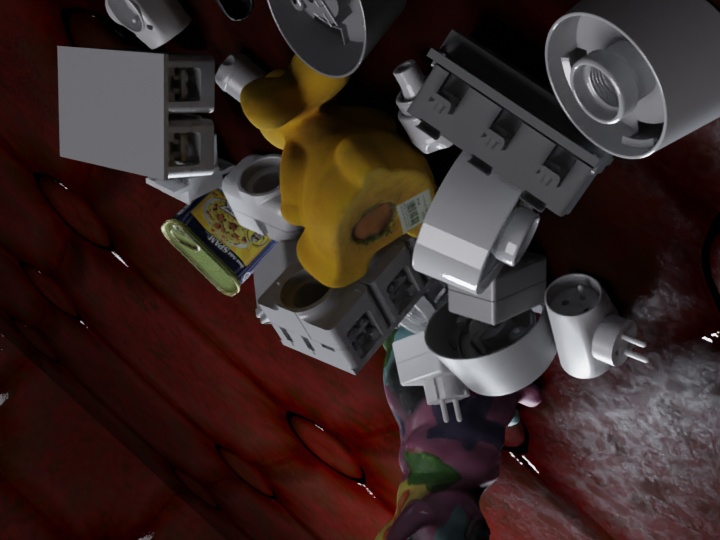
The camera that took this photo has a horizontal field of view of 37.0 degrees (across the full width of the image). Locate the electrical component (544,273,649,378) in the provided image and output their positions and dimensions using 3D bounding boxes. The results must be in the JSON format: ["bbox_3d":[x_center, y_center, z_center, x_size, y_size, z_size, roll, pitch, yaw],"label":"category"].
[{"bbox_3d":[0.183,0.049,0.816,0.079,0.044,0.077,22,150,37],"label":"electrical component"}]

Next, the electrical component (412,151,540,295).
[{"bbox_3d":[0.089,-0.034,0.748,0.060,0.108,0.108,29,153,15],"label":"electrical component"}]

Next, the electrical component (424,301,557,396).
[{"bbox_3d":[0.108,0.051,0.869,0.099,0.099,0.064,13,149,48],"label":"electrical component"}]

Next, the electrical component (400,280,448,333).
[{"bbox_3d":[0.057,0.019,0.941,0.058,0.057,0.078,13,143,48],"label":"electrical component"}]

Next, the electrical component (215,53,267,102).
[{"bbox_3d":[-0.089,-0.153,0.900,0.061,0.035,0.035,38,156,2],"label":"electrical component"}]

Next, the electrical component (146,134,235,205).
[{"bbox_3d":[-0.166,-0.106,1.054,0.042,0.081,0.063,26,129,31],"label":"electrical component"}]

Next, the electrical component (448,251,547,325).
[{"bbox_3d":[0.105,-0.007,0.825,0.047,0.066,0.076,16,117,44],"label":"electrical component"}]

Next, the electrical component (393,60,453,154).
[{"bbox_3d":[0.045,-0.116,0.748,0.043,0.043,0.062,8,139,51],"label":"electrical component"}]

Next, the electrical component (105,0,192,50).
[{"bbox_3d":[-0.192,-0.228,0.913,0.079,0.044,0.077,2,135,55],"label":"electrical component"}]

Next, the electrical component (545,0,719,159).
[{"bbox_3d":[0.154,-0.112,0.596,0.099,0.064,0.099,46,159,24],"label":"electrical component"}]

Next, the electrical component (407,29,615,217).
[{"bbox_3d":[0.096,-0.090,0.676,0.121,0.063,0.079,36,-163,12],"label":"electrical component"}]

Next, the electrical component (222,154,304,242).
[{"bbox_3d":[-0.079,-0.068,1.004,0.095,0.053,0.059,23,150,35],"label":"electrical component"}]

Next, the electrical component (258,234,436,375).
[{"bbox_3d":[0.000,0.000,0.879,0.089,0.150,0.061,18,147,43],"label":"electrical component"}]

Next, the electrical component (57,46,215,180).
[{"bbox_3d":[-0.205,-0.148,0.987,0.186,0.060,0.105,15,108,46],"label":"electrical component"}]

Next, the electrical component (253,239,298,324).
[{"bbox_3d":[-0.034,0.010,0.994,0.109,0.109,0.056,142,122,-66],"label":"electrical component"}]

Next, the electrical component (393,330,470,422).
[{"bbox_3d":[0.072,0.093,0.925,0.047,0.066,0.076,-24,71,38],"label":"electrical component"}]

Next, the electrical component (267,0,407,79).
[{"bbox_3d":[-0.019,-0.184,0.703,0.099,0.064,0.099,33,155,18],"label":"electrical component"}]
